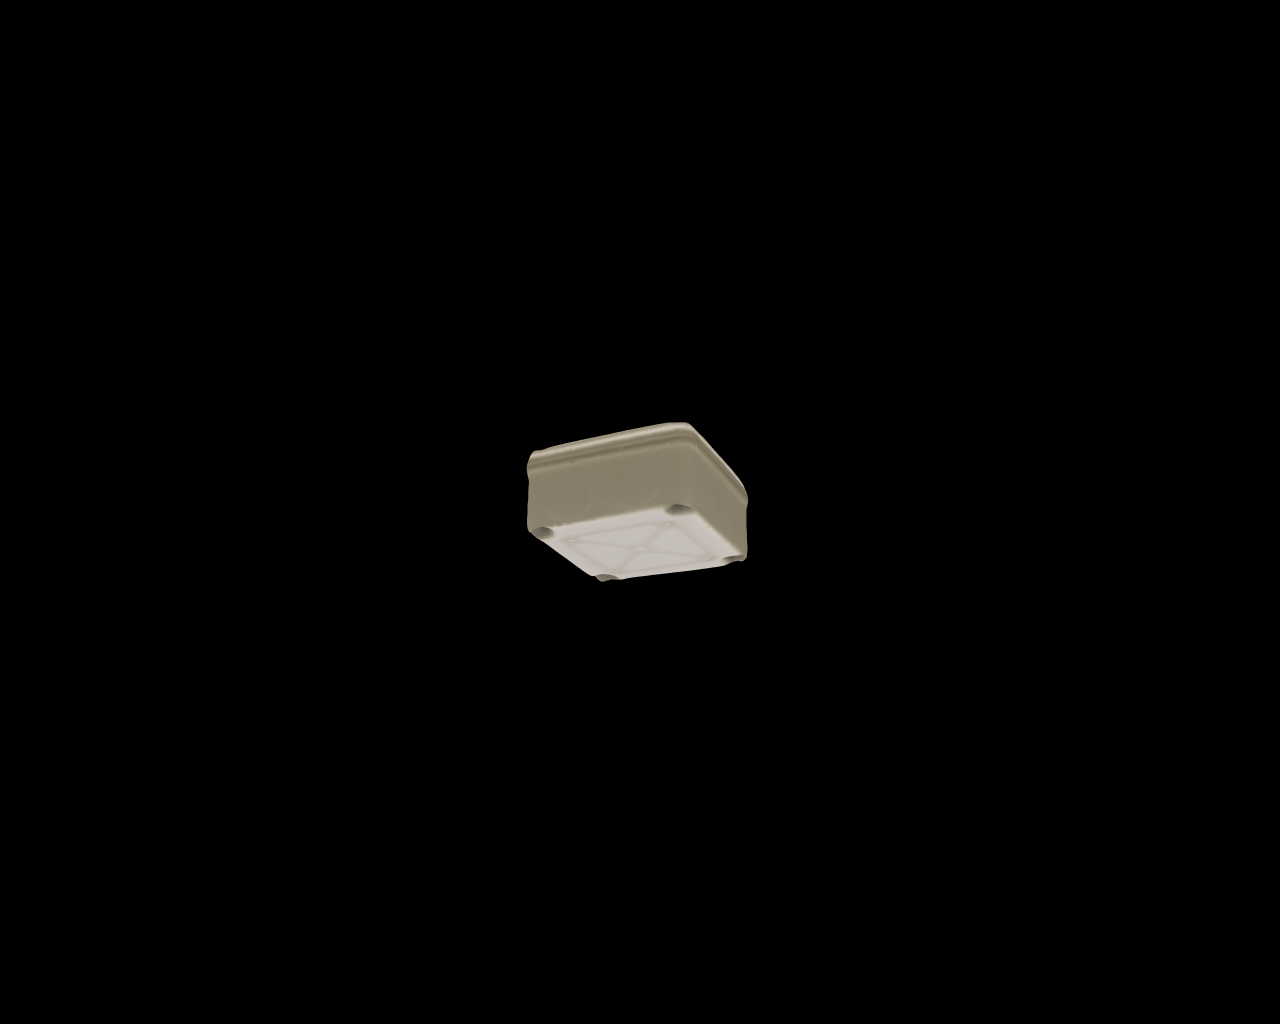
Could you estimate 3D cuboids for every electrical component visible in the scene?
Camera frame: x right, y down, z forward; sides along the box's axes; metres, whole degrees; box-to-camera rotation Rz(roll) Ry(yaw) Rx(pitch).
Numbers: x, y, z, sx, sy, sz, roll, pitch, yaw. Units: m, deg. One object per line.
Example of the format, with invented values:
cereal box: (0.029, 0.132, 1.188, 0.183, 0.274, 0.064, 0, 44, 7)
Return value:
electrical component: (0.001, -0.003, 0.650, 0.109, 0.056, 0.108, -9, -24, 22)
